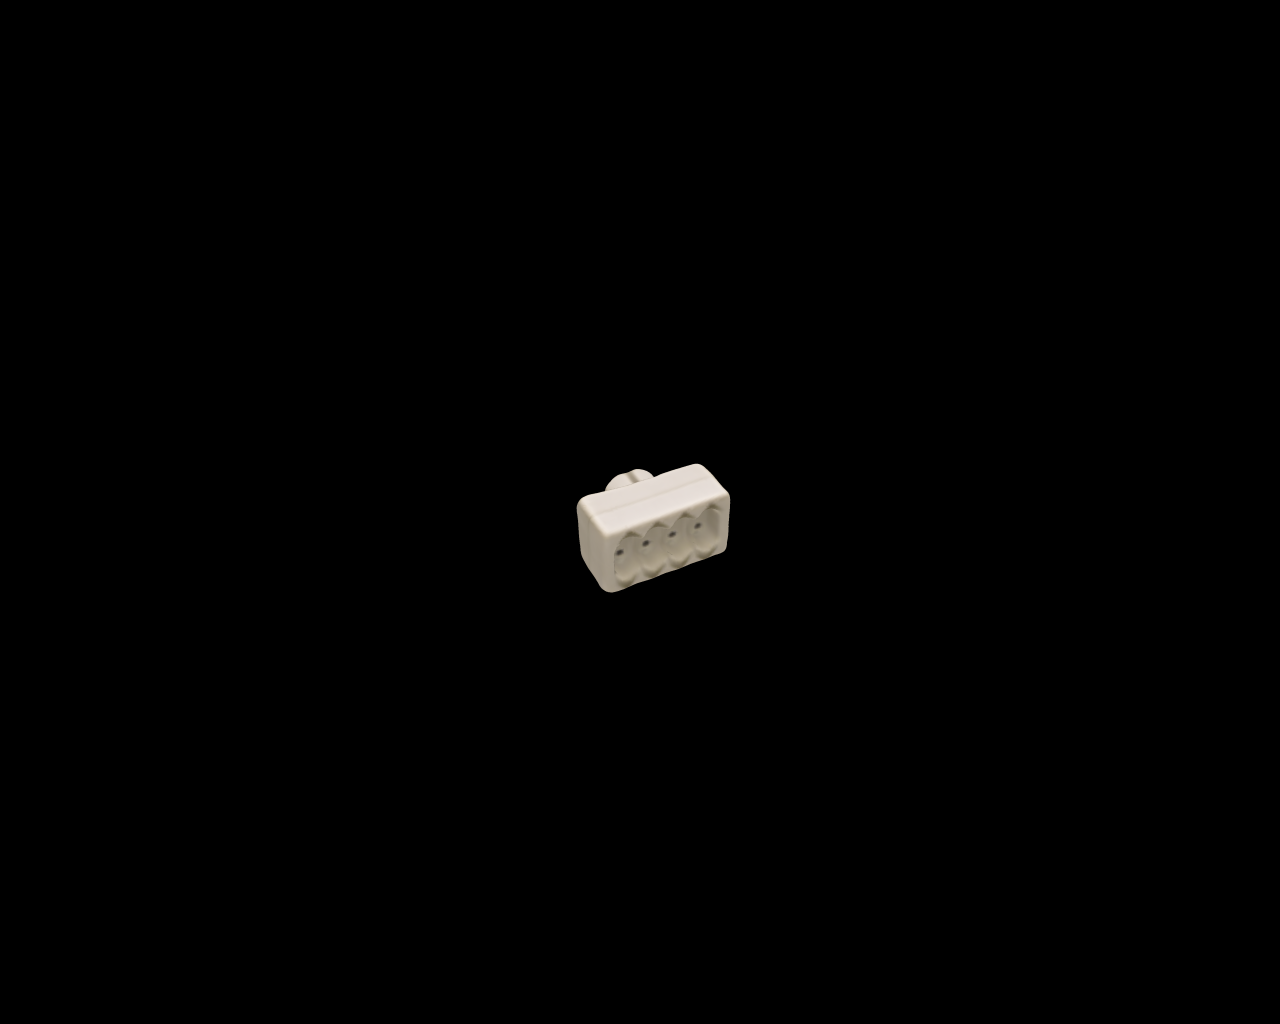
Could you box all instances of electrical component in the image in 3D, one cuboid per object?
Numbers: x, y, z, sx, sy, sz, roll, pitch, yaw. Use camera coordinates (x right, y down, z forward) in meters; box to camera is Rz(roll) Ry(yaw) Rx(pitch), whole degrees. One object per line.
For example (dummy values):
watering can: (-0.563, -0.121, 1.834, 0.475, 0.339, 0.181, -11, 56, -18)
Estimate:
electrical component: (0.001, -0.003, 0.650, 0.083, 0.047, 0.076, -18, 44, -19)
